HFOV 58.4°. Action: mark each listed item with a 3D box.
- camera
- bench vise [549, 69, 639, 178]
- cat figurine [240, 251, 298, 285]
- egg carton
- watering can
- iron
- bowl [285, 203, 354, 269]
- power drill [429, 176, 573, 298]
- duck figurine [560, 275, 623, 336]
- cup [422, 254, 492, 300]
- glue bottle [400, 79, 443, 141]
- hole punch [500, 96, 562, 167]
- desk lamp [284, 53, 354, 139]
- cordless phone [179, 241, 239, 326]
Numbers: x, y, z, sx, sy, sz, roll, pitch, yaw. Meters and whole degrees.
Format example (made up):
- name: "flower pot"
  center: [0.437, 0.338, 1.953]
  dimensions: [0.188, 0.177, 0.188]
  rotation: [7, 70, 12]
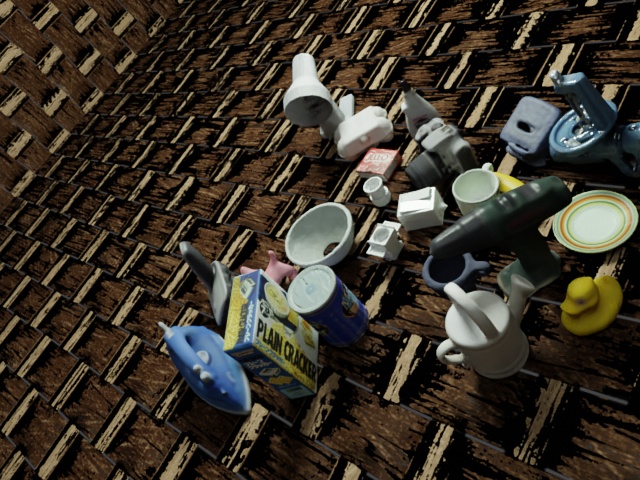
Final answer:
- name: "camera"
  center: [0.238, -0.181, 1.218]
  dimensions: [0.137, 0.101, 0.142]
  rotation: [-38, 41, 4]
- name: "bench vise"
  center: [0.480, -0.211, 0.969]
  dimensions: [0.206, 0.220, 0.121]
  rotation: [-4, 53, 35]
- name: "cat figurine"
  center: [-0.123, 0.084, 1.249]
  dimensions: [0.067, 0.118, 0.128]
  rotation: [11, 63, 42]
- name: "egg carton"
  center: [0.107, -0.261, 1.410]
  dimensions: [0.150, 0.070, 0.107]
  rotation: [-29, 43, 14]
- name: "watering can"
  center: [0.249, 0.122, 0.877]
  dimensions: [0.100, 0.195, 0.173]
  rotation: [23, 71, 46]
- name: "iron"
  center: [-0.242, 0.255, 1.174]
  dimensions: [0.119, 0.142, 0.257]
  rotation: [-49, 42, -9]
- name: "bowl"
  center: [0.011, 0.004, 1.249]
  dimensions: [0.167, 0.075, 0.167]
  rotation: [-20, 45, 22]
- name: "power drill"
  center: [0.306, 0.007, 0.922]
  dimensions: [0.229, 0.209, 0.075]
  rotation: [-36, 41, 6]
- name: "duck figurine"
  center: [0.407, 0.087, 0.871]
  dimensions: [0.104, 0.086, 0.077]
  rotation: [-43, 41, -1]
- name: "cup"
  center: [0.249, 0.069, 0.999]
  dimensions: [0.117, 0.095, 0.092]
  rotation: [-8, 51, 32]
- name: "glue bottle"
  center: [0.216, -0.289, 1.272]
  dimensions: [0.078, 0.174, 0.037]
  rotation: [-25, 44, 18]
- name: "hole punch"
  center: [0.414, -0.212, 1.119]
  dimensions: [0.101, 0.091, 0.108]
  rotation: [-42, 41, -1]
- name: "desk lamp"
  center: [-0.006, -0.358, 1.468]
  dimensions: [0.117, 0.214, 0.203]
  rotation: [-18, 46, 24]
- name: "cordless phone"
  center: [-0.253, 0.094, 1.288]
  dimensions: [0.094, 0.186, 0.147]
  rotation: [-38, 41, 4]
